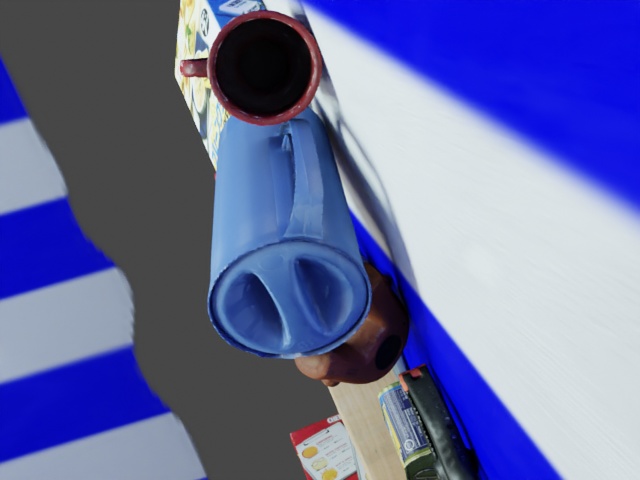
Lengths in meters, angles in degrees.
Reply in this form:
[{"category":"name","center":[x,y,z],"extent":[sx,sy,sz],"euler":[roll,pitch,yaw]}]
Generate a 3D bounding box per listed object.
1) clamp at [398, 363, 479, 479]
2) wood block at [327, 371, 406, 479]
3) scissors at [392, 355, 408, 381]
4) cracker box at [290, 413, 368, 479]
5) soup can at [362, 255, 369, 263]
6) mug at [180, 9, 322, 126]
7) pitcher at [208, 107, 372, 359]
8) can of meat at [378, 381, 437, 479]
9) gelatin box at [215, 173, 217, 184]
[{"category":"clamp","center":[0.127,0.217,0.985],"extent":[0.164,0.036,0.210],"euler":[77,170,-65]},{"category":"wood block","center":[0.091,0.246,1.251],"extent":[0.091,0.090,0.206],"euler":[72,173,-51]},{"category":"scissors","center":[0.097,0.157,1.185],"extent":[0.096,0.016,0.202],"euler":[71,174,-46]},{"category":"cracker box","center":[0.065,0.331,1.521],"extent":[0.214,0.164,0.072],"euler":[-120,11,-60]},{"category":"soup can","center":[0.039,0.072,1.124],"extent":[0.068,0.068,0.102],"euler":[73,173,-58]},{"category":"mug","center":[-0.059,-0.147,0.899],"extent":[0.081,0.117,0.093],"euler":[-107,13,-76]},{"category":"pitcher","center":[-0.032,-0.029,0.942],"extent":[0.145,0.149,0.243],"euler":[45,-157,-34]},{"category":"can of meat","center":[0.100,0.198,1.100],"extent":[0.102,0.057,0.084],"euler":[75,173,-59]},{"category":"gelatin box","center":[-0.077,-0.047,1.217],"extent":[0.030,0.073,0.089],"euler":[71,-177,-51]}]
